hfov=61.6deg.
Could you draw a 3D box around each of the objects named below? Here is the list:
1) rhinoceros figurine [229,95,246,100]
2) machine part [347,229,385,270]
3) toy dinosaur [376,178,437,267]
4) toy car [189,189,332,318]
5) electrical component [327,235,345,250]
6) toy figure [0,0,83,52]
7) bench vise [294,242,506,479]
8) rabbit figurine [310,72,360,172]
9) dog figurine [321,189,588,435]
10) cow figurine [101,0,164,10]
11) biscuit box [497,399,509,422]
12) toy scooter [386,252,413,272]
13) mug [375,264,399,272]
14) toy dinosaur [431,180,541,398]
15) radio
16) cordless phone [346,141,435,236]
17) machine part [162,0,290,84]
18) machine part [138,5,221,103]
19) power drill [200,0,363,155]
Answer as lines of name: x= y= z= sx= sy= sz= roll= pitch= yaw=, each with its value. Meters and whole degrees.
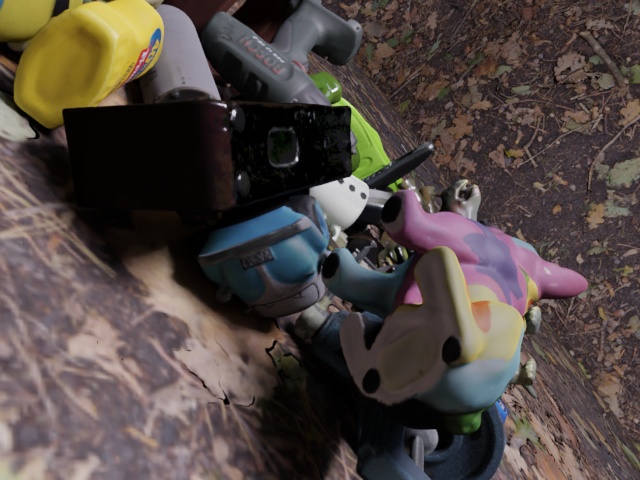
rhinoceros figurine: x=-0.080 y=-0.125 z=0.658 sx=0.112 sy=0.073 sz=0.190 roll=41 pitch=21 yaw=-31
machine part: x=0.063 y=0.030 z=0.760 sx=0.084 sy=0.039 sz=0.139 roll=38 pitch=23 yaw=-11
toy dinosaur: x=0.180 y=-0.010 z=1.003 sx=0.471 sy=0.105 sz=0.198 roll=-9 pitch=66 yaw=-57
toy car: x=-0.041 y=0.015 z=0.473 sx=0.162 sy=0.109 sz=0.102 roll=-92 pitch=164 yaw=-77
electrical component: x=-0.002 y=-0.003 z=0.656 sx=0.102 sy=0.045 sz=0.078 roll=58 pitch=21 yaw=18
toy figure: x=-0.238 y=-0.178 z=0.370 sx=0.082 sy=0.089 sz=0.180 roll=57 pitch=16 yaw=-3
bench vise: x=0.062 y=0.137 z=0.438 sx=0.223 sy=0.129 sz=0.240 roll=49 pitch=15 yaw=1
rabbit figurine: x=0.001 y=-0.180 z=0.871 sx=0.170 sy=0.121 sz=0.159 roll=51 pitch=25 yaw=8
dog figurine: x=0.124 y=0.053 z=0.407 sx=0.219 sy=0.108 sz=0.192 roll=16 pitch=39 yaw=-32
cow figurine: x=-0.241 y=-0.271 z=0.507 sx=0.195 sy=0.085 sz=0.127 roll=10 pitch=32 yaw=-30
biscuit box: x=0.167 y=0.211 z=0.621 sx=0.059 sy=0.063 sz=0.202 roll=57 pitch=20 yaw=15
toy scooter: x=0.125 y=0.049 z=0.595 sx=0.135 sy=0.075 sz=0.184 roll=28 pitch=51 yaw=1
mug: x=0.106 y=0.094 z=0.646 sx=0.107 sy=0.110 sz=0.080 roll=-86 pitch=172 yaw=-47
toy dinosaur: x=0.229 y=0.115 z=0.820 sx=0.131 sy=0.192 sz=0.404 roll=-51 pitch=136 yaw=-41
radio: x=-0.069 y=-0.075 z=0.437 sx=0.229 sy=0.131 sz=0.073 roll=-27 pitch=117 yaw=-60
cordless phone: x=0.108 y=-0.089 z=0.854 sx=0.088 sy=0.184 sz=0.146 roll=53 pitch=18 yaw=-8
machine part: x=-0.115 y=-0.319 z=0.738 sx=0.087 sy=0.201 sz=0.201 roll=49 pitch=19 yaw=5
machine part: x=-0.157 y=-0.178 z=0.575 sx=0.079 sy=0.079 sz=0.243 roll=31 pitch=29 yaw=-46
power drill: x=-0.020 y=-0.217 z=0.682 sx=0.232 sy=0.086 sz=0.207 roll=34 pitch=54 yaw=-1
